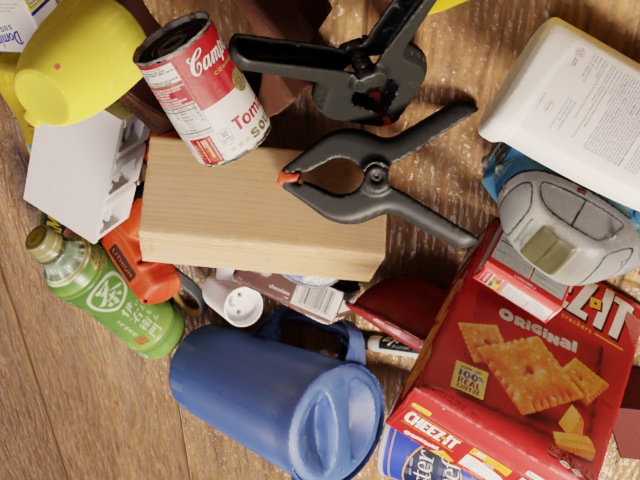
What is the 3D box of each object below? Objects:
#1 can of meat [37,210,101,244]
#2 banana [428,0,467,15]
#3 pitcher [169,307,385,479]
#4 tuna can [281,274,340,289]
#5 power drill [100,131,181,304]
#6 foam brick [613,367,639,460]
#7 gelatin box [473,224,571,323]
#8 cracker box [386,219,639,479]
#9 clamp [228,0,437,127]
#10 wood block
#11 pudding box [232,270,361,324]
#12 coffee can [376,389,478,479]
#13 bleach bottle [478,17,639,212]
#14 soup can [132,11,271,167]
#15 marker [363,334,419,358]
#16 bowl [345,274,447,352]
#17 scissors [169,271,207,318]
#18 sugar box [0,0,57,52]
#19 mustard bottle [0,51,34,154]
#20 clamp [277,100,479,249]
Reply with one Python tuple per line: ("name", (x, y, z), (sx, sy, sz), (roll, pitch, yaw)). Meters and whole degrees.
("can of meat", (-0.267, -0.013, 1.200), (0.084, 0.057, 0.102), (28, 141, 2))
("banana", (0.145, -0.185, 0.755), (0.198, 0.037, 0.069), (8, 136, 28))
("pitcher", (-0.053, 0.159, 1.159), (0.243, 0.149, 0.145), (15, 132, 47))
("tuna can", (-0.007, 0.001, 1.015), (0.086, 0.086, 0.034), (34, 140, -2))
("power drill", (-0.144, -0.013, 1.065), (0.184, 0.057, 0.188), (56, 138, 16))
("foam brick", (0.304, 0.164, 1.002), (0.051, 0.053, 0.078), (1, 131, 33))
("gelatin box", (0.179, 0.016, 0.901), (0.073, 0.089, 0.030), (32, 142, 1))
("cracker box", (0.172, 0.104, 0.900), (0.164, 0.213, 0.072), (31, 139, 1))
("clamp", (0.022, -0.133, 0.813), (0.164, 0.036, 0.210), (-19, 161, 0))
("wood block", (-0.050, -0.025, 0.937), (0.206, 0.091, 0.090), (5, 162, -5))
("pudding box", (-0.022, 0.044, 1.071), (0.113, 0.090, 0.039), (25, 96, 12))
("coffee can", (0.143, 0.222, 1.131), (0.140, 0.102, 0.103), (16, 138, 20))
("bleach bottle", (0.247, -0.056, 0.775), (0.251, 0.102, 0.068), (31, -176, -2))
("soup can", (-0.090, -0.116, 0.827), (0.069, 0.068, 0.102), (-5, 129, 37))
("marker", (0.082, 0.113, 1.124), (0.121, 0.020, 0.020), (5, 134, 30))
("bowl", (0.106, 0.078, 1.012), (0.162, 0.055, 0.162), (29, 174, 3))
("scissors", (-0.172, 0.023, 1.205), (0.096, 0.016, 0.202), (21, 140, 12))
("sugar box", (-0.307, -0.257, 0.979), (0.093, 0.048, 0.176), (9, 139, 27))
("mustard bottle", (-0.258, -0.107, 1.092), (0.096, 0.058, 0.191), (4, 134, 20))
("clamp", (0.053, -0.062, 0.877), (0.171, 0.120, 0.039), (8, 179, 0))
